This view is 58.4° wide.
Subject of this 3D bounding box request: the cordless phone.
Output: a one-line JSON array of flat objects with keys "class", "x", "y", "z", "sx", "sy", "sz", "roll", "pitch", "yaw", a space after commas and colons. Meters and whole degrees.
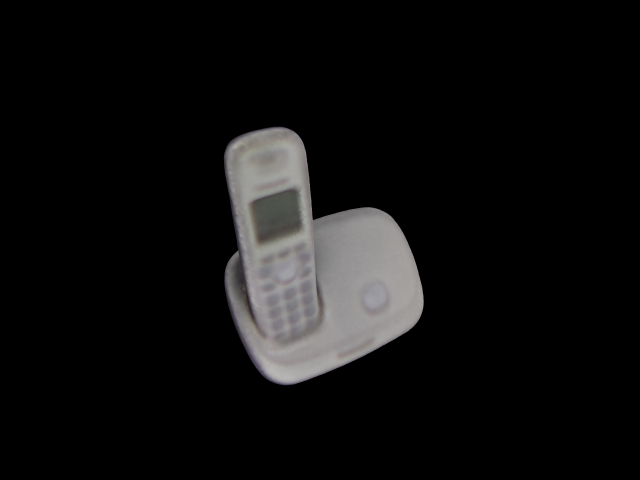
[{"class": "cordless phone", "x": 0.004, "y": 0.001, "z": 0.400, "sx": 0.148, "sy": 0.185, "sz": 0.094, "roll": -22, "pitch": 45, "yaw": -23}]
